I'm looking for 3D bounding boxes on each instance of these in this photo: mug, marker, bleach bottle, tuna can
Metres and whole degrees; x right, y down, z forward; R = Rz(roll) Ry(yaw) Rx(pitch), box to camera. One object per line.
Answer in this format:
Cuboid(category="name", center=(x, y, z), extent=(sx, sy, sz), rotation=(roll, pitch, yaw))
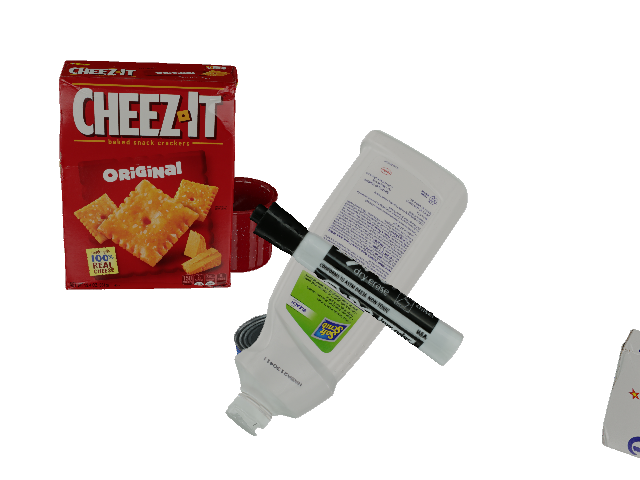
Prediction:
Cuboid(category="mug", center=(-0.107, -0.015, 1.207), extent=(0.117, 0.081, 0.093), rotation=(-6, 29, -15))
Cuboid(category="marker", center=(0.016, 0.020, 0.529), extent=(0.121, 0.020, 0.020), rotation=(35, 1, 1))
Cuboid(category="bleach bottle", center=(0.008, 0.038, 0.829), extent=(0.103, 0.250, 0.068), rotation=(33, -17, 17))
Cuboid(category="tuna can", center=(-0.038, 0.102, 1.016), extent=(0.086, 0.034, 0.086), rotation=(-6, 24, 2))

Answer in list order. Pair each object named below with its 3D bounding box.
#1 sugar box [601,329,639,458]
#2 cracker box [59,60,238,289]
Cuboid(category="sugar box", center=(0.309, 0.139, 0.807), extent=(0.176, 0.093, 0.048), rotation=(15, 27, 22))
Cuboid(category="cracker box", center=(-0.164, -0.059, 1.028), extent=(0.164, 0.214, 0.072), rotation=(1, 23, -8))
